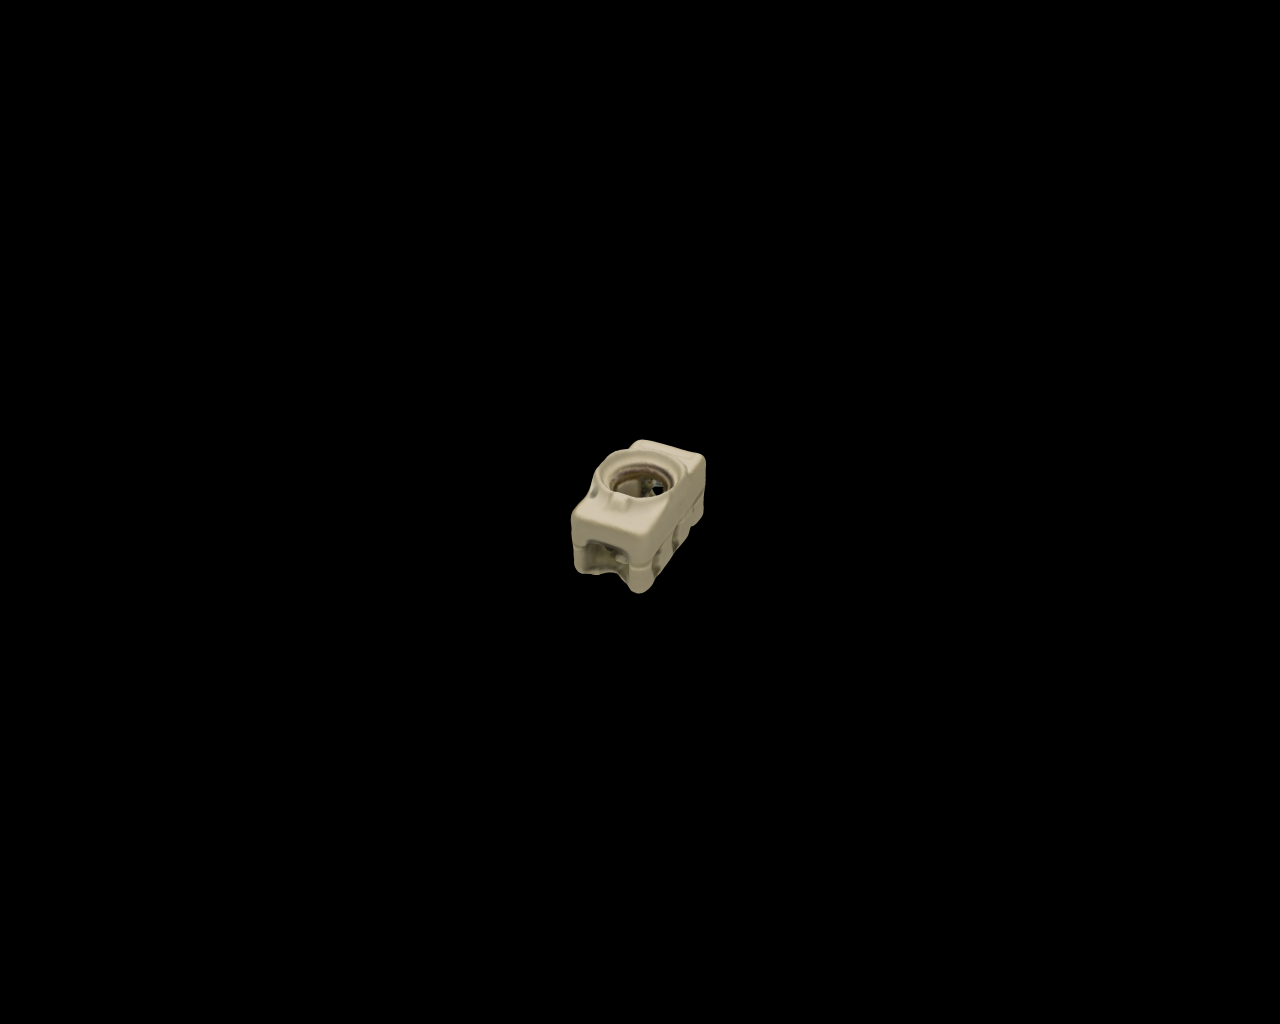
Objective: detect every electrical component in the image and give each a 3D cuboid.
[{"bbox_3d":[0.001,-0.003,0.650,0.050,0.055,0.090,17,42,21],"label":"electrical component"}]
